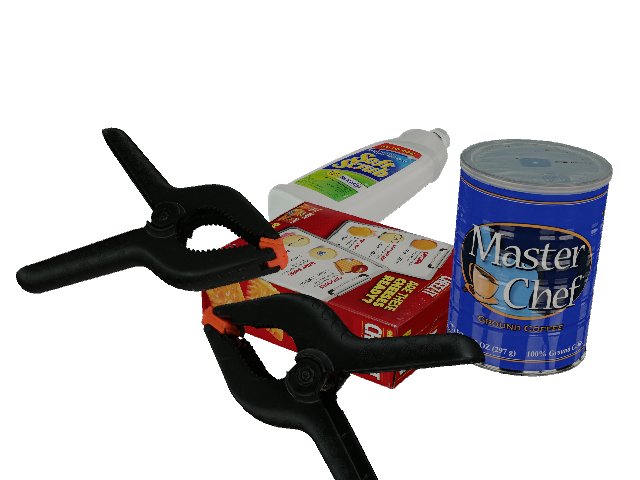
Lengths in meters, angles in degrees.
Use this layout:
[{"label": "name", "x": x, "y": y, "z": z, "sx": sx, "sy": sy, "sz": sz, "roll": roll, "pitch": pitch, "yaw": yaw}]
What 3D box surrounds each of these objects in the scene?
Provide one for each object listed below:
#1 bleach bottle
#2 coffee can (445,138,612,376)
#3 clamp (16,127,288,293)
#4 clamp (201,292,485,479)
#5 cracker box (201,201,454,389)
[{"label": "bleach bottle", "x": 0.059, "y": -0.073, "z": 1.240, "sx": 0.103, "sy": 0.068, "sz": 0.250, "roll": 26, "pitch": 44, "yaw": 33}, {"label": "coffee can", "x": 0.144, "y": 0.010, "z": 0.753, "sx": 0.103, "sy": 0.140, "sz": 0.103, "roll": 2, "pitch": 22, "yaw": -1}, {"label": "clamp", "x": -0.122, "y": -0.018, "z": 0.854, "sx": 0.210, "sy": 0.164, "sz": 0.036, "roll": 6, "pitch": -32, "yaw": 16}, {"label": "clamp", "x": 0.000, "y": 0.090, "z": 0.616, "sx": 0.172, "sy": 0.120, "sz": 0.039, "roll": 17, "pitch": -9, "yaw": 29}, {"label": "cracker box", "x": 0.022, "y": 0.044, "z": 0.984, "sx": 0.214, "sy": 0.072, "sz": 0.163, "roll": 18, "pitch": 31, "yaw": 32}]
